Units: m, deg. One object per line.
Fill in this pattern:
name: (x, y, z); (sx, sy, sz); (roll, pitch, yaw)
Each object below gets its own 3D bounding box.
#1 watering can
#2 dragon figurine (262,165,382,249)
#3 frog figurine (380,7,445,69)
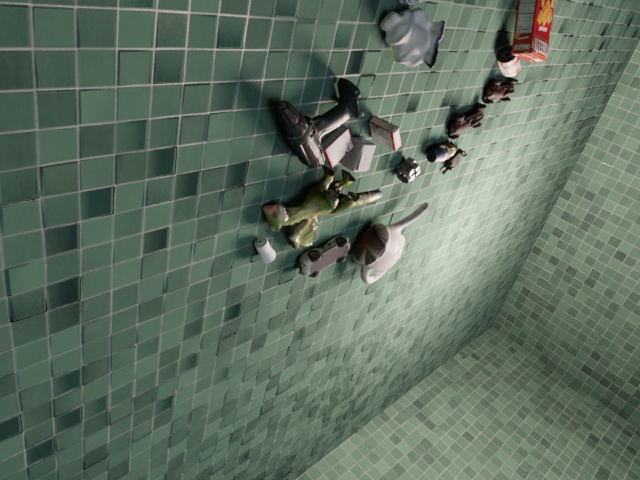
watering can: (0.232, -0.004, 1.737); (0.346, 0.105, 0.222); (-57, 148, 5)
dragon figurine: (0.004, -0.071, 1.412); (0.239, 0.124, 0.409); (-47, 151, 23)
frog figurine: (0.213, -0.504, 1.272); (0.159, 0.126, 0.134); (11, 127, -16)
